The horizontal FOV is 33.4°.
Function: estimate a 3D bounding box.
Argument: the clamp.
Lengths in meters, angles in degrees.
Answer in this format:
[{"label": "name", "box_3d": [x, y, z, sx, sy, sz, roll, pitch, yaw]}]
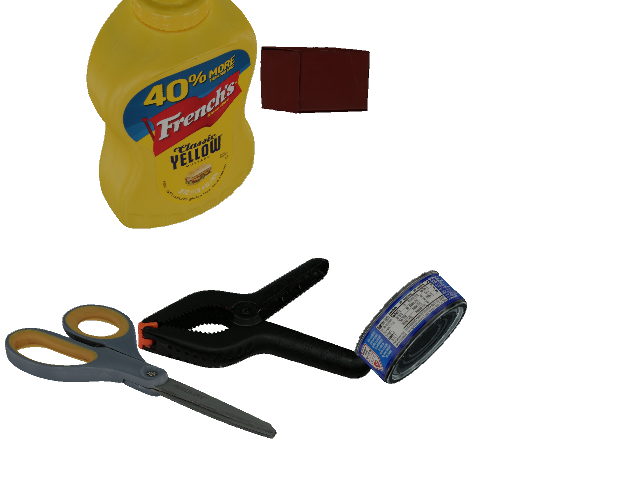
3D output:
[{"label": "clamp", "box_3d": [-0.062, 0.084, 0.998, 0.209, 0.036, 0.165, -9, 37, -19]}]

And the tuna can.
[{"label": "tuna can", "box_3d": [0.067, 0.065, 0.783, 0.034, 0.086, 0.086, 44, 18, 20]}]

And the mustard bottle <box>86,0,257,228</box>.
[{"label": "mustard bottle", "box_3d": [-0.081, -0.087, 0.596, 0.096, 0.058, 0.192, -25, -28, -20]}]

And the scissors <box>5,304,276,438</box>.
[{"label": "scissors", "box_3d": [-0.112, 0.082, 0.716, 0.202, 0.016, 0.096, 11, 27, 12]}]

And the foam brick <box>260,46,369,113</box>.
[{"label": "foam brick", "box_3d": [-0.004, -0.133, 0.885, 0.078, 0.051, 0.053, -7, 16, -39]}]
